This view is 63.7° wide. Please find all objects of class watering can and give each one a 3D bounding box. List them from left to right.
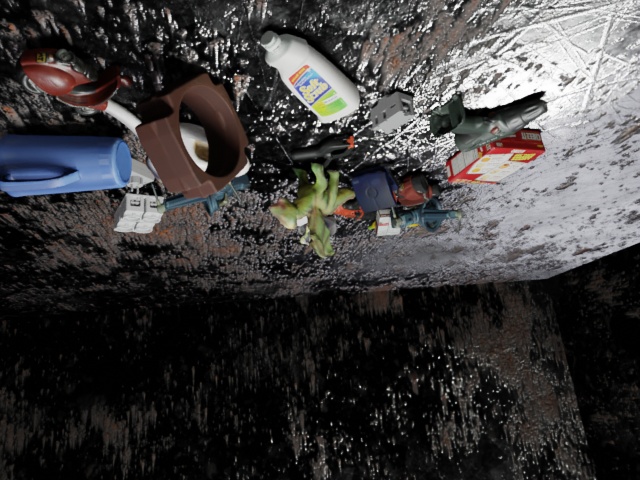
[{"bbox_3d":[-0.330,-0.206,1.135,0.346,0.106,0.221,20,156,-25],"label":"watering can"}]

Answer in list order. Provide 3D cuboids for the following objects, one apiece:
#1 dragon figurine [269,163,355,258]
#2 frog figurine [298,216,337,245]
[{"bbox_3d":[0.004,-0.071,1.403,0.122,0.245,0.408,-5,167,33],"label":"dragon figurine"},{"bbox_3d":[-0.007,-0.047,1.827,0.137,0.121,0.162,-18,-163,10],"label":"frog figurine"}]
